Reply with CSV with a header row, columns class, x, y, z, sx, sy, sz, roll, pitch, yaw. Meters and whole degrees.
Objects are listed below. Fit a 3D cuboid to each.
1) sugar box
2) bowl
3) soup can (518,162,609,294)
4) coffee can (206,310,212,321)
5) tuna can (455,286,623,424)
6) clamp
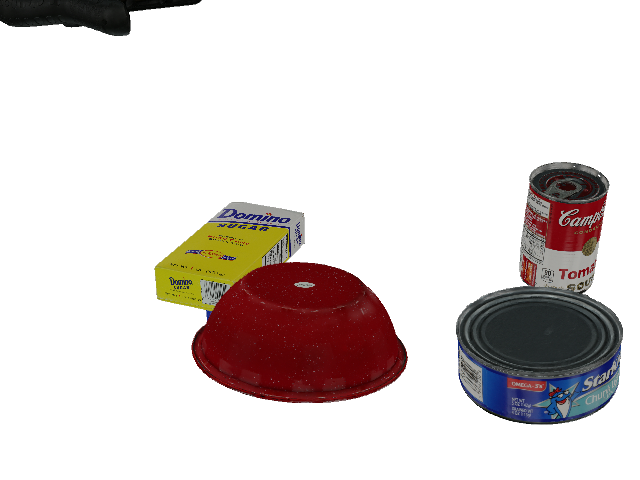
class,x,y,z,sx,sy,sz,roll,pitch,yaw
sugar box,-0.092,0.014,1.134,0.093,0.048,0.176,10,31,19
bowl,-0.014,0.058,0.787,0.162,0.055,0.162,3,20,-1
soup can,0.215,-0.009,0.949,0.068,0.102,0.068,0,32,0
coffee can,-0.097,0.063,1.360,0.103,0.140,0.103,-1,24,0
tuna can,0.115,0.060,0.566,0.086,0.034,0.086,-4,27,2
clamp,-0.176,-0.185,0.815,0.172,0.039,0.120,13,24,30
